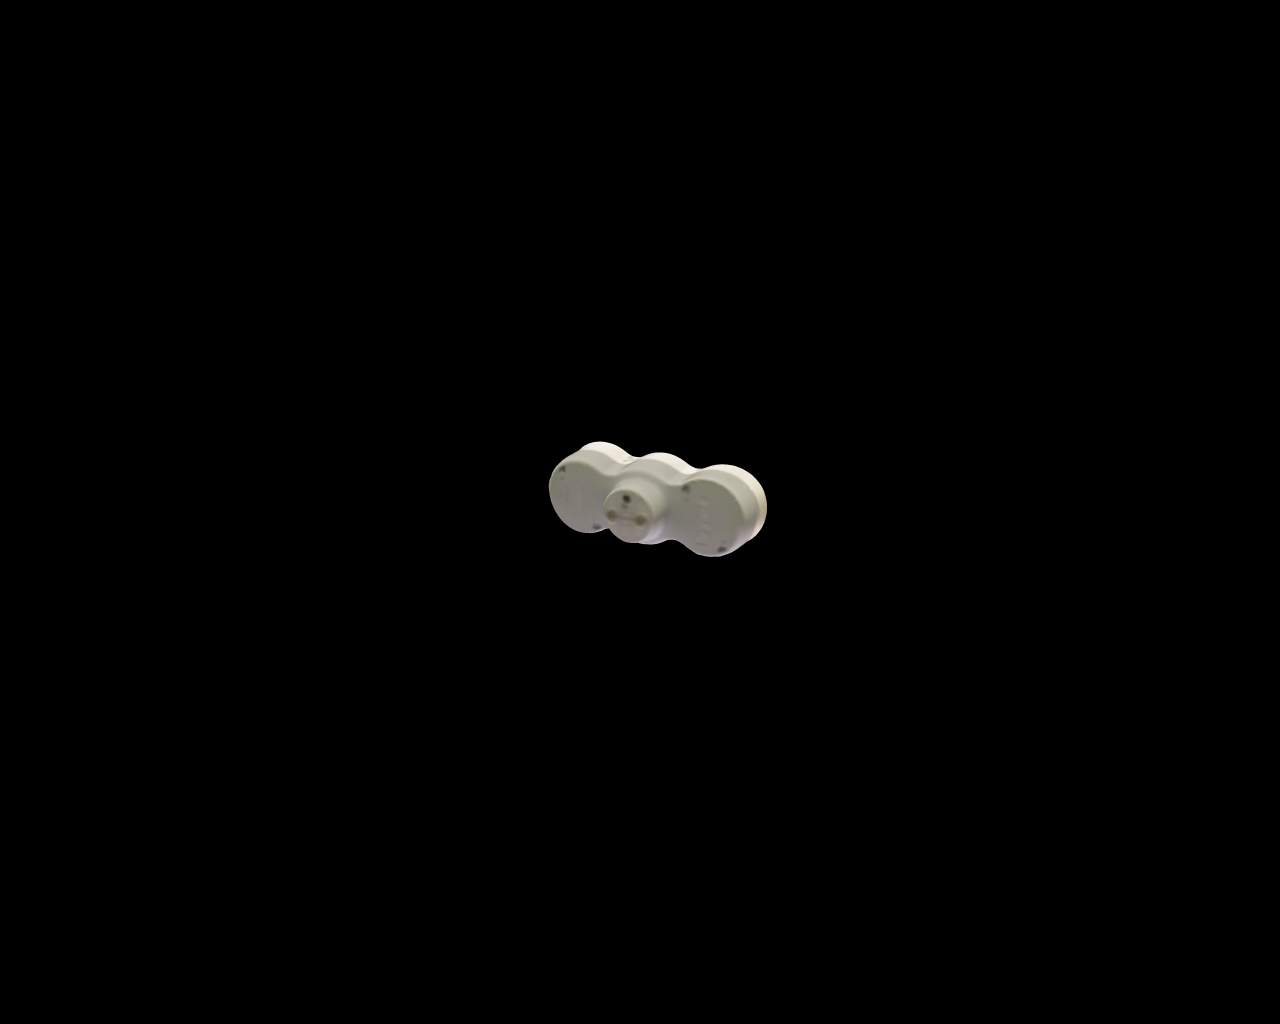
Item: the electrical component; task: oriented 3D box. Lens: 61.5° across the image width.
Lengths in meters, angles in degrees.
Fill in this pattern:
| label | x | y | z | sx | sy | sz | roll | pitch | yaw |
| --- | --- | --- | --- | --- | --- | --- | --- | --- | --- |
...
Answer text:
| label | x | y | z | sx | sy | sz | roll | pitch | yaw |
| --- | --- | --- | --- | --- | --- | --- | --- | --- | --- |
| electrical component | 0.001 | -0.003 | 0.650 | 0.138 | 0.052 | 0.074 | 11 | 23 | 27 |
